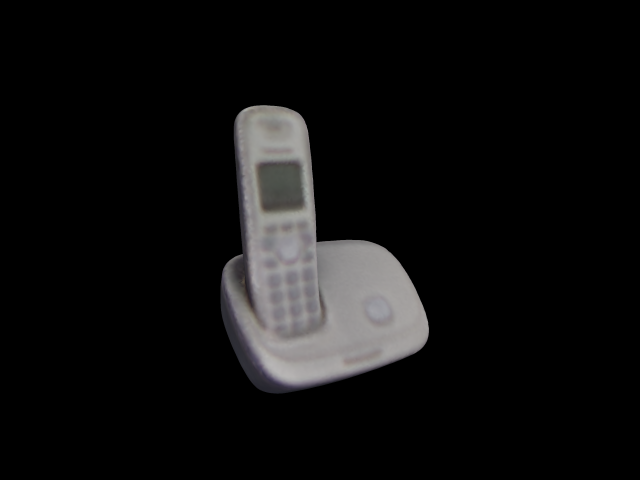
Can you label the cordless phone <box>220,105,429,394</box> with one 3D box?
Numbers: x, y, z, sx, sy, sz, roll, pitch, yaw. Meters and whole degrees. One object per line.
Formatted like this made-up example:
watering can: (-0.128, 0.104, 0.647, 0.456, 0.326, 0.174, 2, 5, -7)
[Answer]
cordless phone: (0.004, 0.001, 0.400, 0.148, 0.185, 0.093, -8, 14, -35)
